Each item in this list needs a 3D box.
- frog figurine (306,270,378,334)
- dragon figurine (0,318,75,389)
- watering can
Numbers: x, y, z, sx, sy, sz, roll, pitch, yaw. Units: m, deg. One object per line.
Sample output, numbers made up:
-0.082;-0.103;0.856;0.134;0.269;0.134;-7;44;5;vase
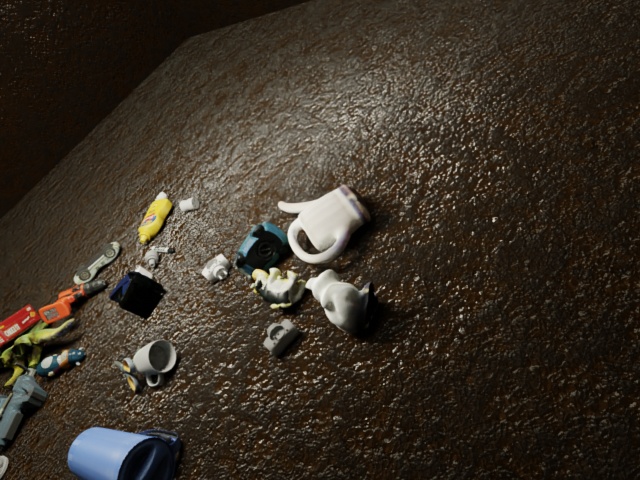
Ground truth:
0.034;0.128;1.094;0.160;0.123;0.136;10;-7;22;frog figurine
-0.947;0.328;1.695;0.410;0.120;0.247;-34;28;1;dragon figurine
0.004;-0.069;1.365;0.224;0.102;0.354;-34;36;2;watering can
